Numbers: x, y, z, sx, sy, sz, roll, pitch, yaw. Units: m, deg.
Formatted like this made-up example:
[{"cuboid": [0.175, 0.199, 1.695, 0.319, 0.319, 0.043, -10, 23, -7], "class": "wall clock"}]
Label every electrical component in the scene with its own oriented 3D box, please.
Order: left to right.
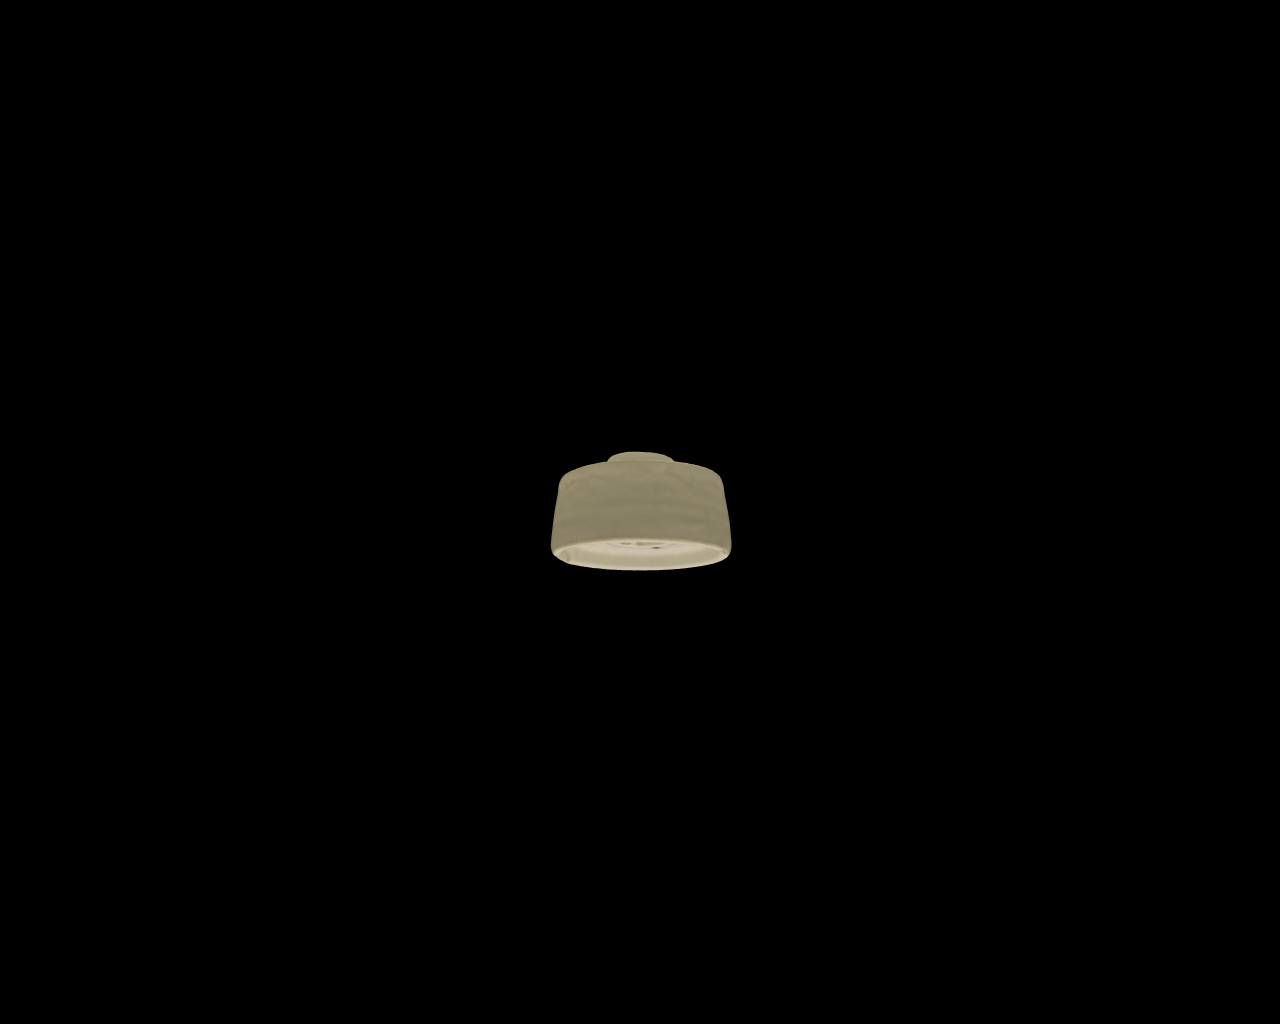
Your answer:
[{"cuboid": [0.001, -0.003, 0.650, 0.108, 0.060, 0.108, 0, -12, 0], "class": "electrical component"}]
